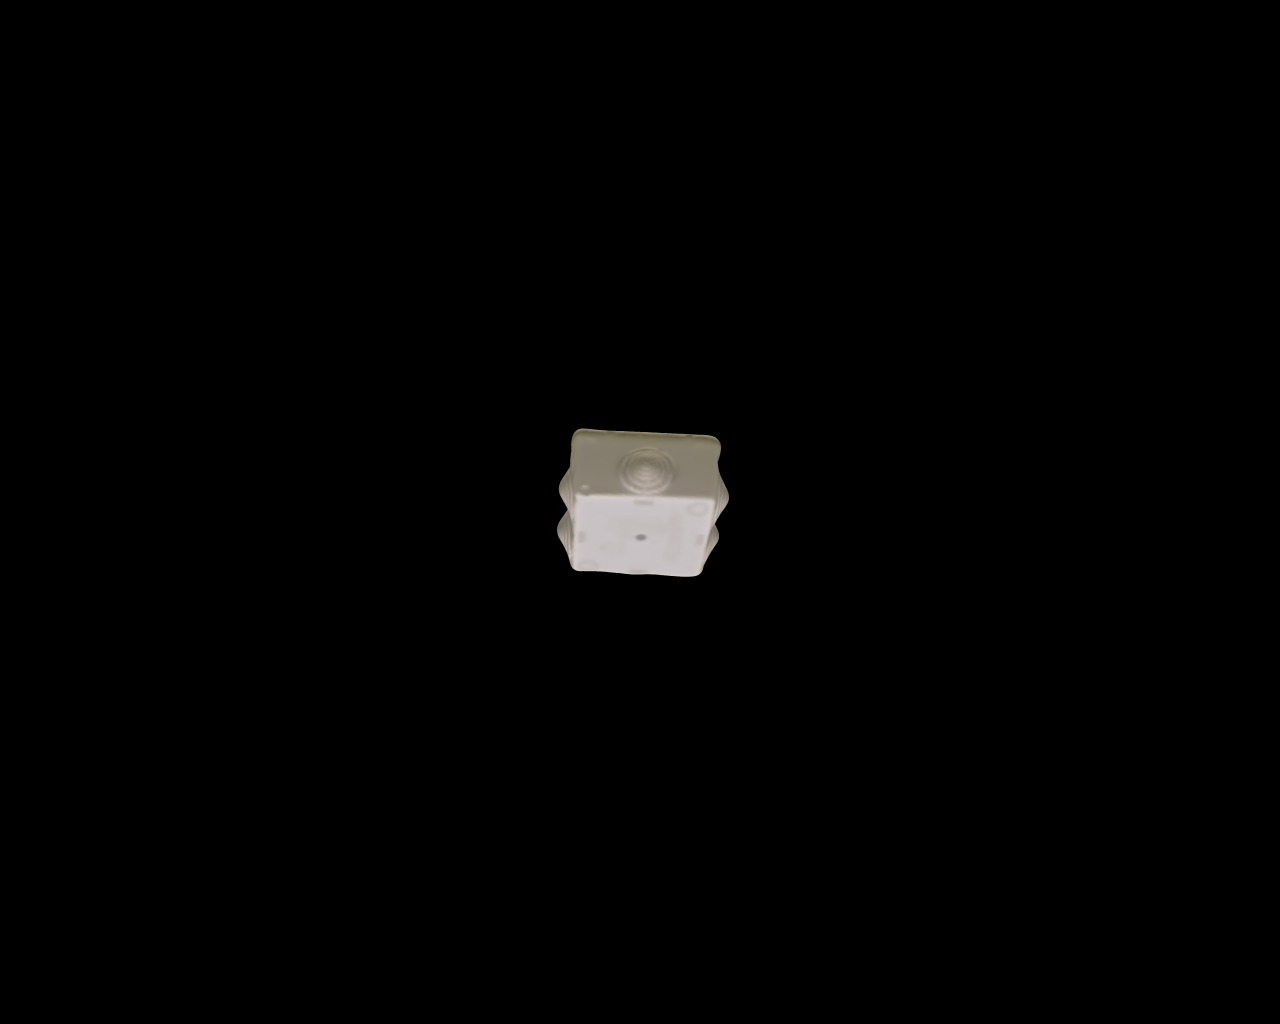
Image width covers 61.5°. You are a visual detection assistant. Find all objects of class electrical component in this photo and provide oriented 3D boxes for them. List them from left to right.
[{"bbox_3d":[0.001,-0.003,0.650,0.100,0.048,0.099,3,-37,-4],"label":"electrical component"}]
